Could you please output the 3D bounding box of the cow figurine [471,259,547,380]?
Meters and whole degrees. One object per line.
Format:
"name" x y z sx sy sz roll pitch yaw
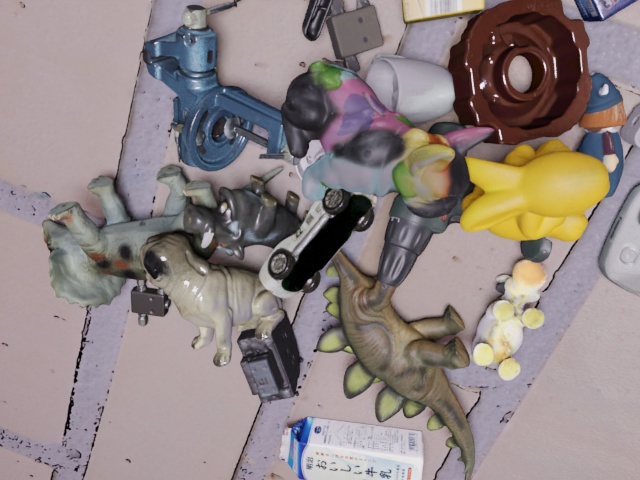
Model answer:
"cow figurine" 0.272 0.107 0.771 0.068 0.098 0.167 24 93 6

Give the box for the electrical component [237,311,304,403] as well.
"electrical component" -0.075 0.177 0.821 0.058 0.134 0.114 -17 107 12

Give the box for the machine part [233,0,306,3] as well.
"machine part" -0.074 -0.341 0.687 0.139 0.039 0.084 13 105 6

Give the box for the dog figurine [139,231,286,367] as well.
"dog figurine" -0.142 0.052 0.753 0.121 0.172 0.190 5 123 44

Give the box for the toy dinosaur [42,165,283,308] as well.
"toy dinosaur" -0.246 0.000 0.802 0.405 0.131 0.191 -5 126 3

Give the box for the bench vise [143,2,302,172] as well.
"bench vise" -0.118 -0.173 0.694 0.241 0.129 0.223 31 122 24

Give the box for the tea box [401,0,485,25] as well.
"tea box" 0.138 -0.350 0.632 0.098 0.068 0.169 -4 108 10

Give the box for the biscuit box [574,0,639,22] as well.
"biscuit box" 0.298 -0.352 0.609 0.063 0.059 0.202 -29 103 18

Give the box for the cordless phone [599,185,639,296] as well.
"cordless phone" 0.435 0.020 0.655 0.089 0.184 0.146 15 111 -1

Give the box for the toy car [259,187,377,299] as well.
"toy car" -0.002 -0.002 0.736 0.201 0.056 0.073 -50 134 9

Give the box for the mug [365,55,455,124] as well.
"mug" 0.116 -0.193 0.684 0.107 0.110 0.080 -5 140 -25

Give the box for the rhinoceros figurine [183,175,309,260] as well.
"rhinoceros figurine" -0.095 -0.026 0.740 0.190 0.073 0.112 10 121 -43

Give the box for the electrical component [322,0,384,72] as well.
"electrical component" 0.035 -0.268 0.694 0.078 0.045 0.102 -27 108 -12

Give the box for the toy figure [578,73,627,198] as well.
"toy figure" 0.354 -0.132 0.679 0.058 0.064 0.154 -13 108 -30

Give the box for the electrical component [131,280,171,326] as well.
"electrical component" -0.279 0.102 0.887 0.063 0.021 0.093 9 110 5

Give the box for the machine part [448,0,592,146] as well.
"machine part" 0.239 -0.199 0.647 0.179 0.056 0.179 -2 100 -13

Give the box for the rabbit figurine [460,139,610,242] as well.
"rabbit figurine" 0.232 -0.060 0.588 0.162 0.173 0.121 1 90 -6

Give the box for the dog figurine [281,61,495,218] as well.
"dog figurine" 0.071 -0.115 0.587 0.219 0.108 0.191 1 112 49

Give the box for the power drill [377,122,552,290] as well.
"power drill" 0.196 -0.028 0.709 0.207 0.086 0.232 13 87 4

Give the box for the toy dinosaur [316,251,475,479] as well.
"toy dinosaur" 0.124 0.173 0.808 0.198 0.105 0.471 -38 91 27
